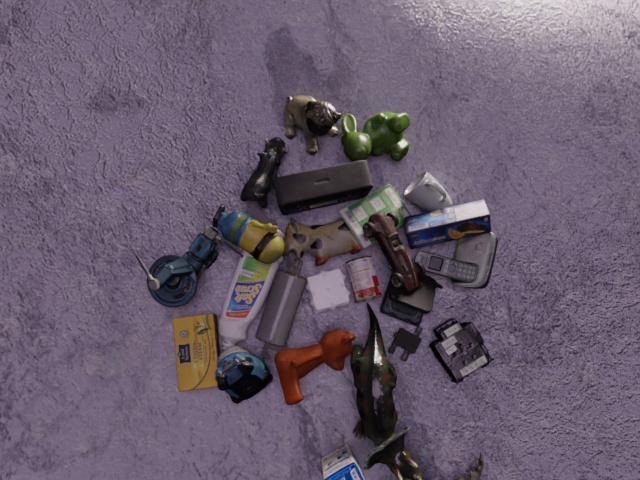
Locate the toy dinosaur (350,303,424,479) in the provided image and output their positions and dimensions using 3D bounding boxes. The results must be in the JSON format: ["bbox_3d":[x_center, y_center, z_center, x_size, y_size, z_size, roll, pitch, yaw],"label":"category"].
[{"bbox_3d":[0.128,0.341,1.197,0.131,0.192,0.404,-9,81,-6],"label":"toy dinosaur"}]

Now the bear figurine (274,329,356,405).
[{"bbox_3d":[-0.002,0.286,1.242,0.196,0.120,0.132,-14,84,-10],"label":"bear figurine"}]

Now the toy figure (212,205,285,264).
[{"bbox_3d":[-0.165,-0.011,1.244,0.180,0.082,0.089,24,86,2],"label":"toy figure"}]

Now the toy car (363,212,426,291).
[{"bbox_3d":[0.179,0.023,1.268,0.089,0.053,0.202,-20,77,-34],"label":"toy car"}]

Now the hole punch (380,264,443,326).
[{"bbox_3d":[0.214,0.136,1.302,0.142,0.092,0.116,20,50,4],"label":"hole punch"}]

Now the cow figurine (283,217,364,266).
[{"bbox_3d":[-0.003,-0.004,1.310,0.195,0.085,0.127,-16,79,-8],"label":"cow figurine"}]

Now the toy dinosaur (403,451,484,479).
[{"bbox_3d":[0.187,0.638,1.190,0.471,0.105,0.198,-23,78,-11],"label":"toy dinosaur"}]

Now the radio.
[{"bbox_3d":[0.005,-0.124,1.308,0.230,0.131,0.073,-11,81,-5],"label":"radio"}]

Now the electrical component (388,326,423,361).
[{"bbox_3d":[0.209,0.243,1.303,0.063,0.021,0.094,31,80,4],"label":"electrical component"}]

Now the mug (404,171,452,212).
[{"bbox_3d":[0.281,-0.110,1.335,0.107,0.109,0.081,41,69,-10],"label":"mug"}]

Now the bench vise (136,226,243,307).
[{"bbox_3d":[-0.314,0.067,1.216,0.223,0.240,0.129,-42,87,7],"label":"bench vise"}]

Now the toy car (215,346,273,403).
[{"bbox_3d":[-0.187,0.295,1.226,0.109,0.161,0.103,-37,52,-1],"label":"toy car"}]

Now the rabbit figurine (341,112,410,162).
[{"bbox_3d":[0.118,-0.256,1.326,0.170,0.121,0.159,-32,52,-32],"label":"rabbit figurine"}]

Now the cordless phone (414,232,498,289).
[{"bbox_3d":[0.331,0.035,1.320,0.184,0.088,0.146,15,80,5],"label":"cordless phone"}]

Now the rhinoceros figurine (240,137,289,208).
[{"bbox_3d":[-0.137,-0.170,1.320,0.073,0.112,0.190,19,59,6],"label":"rhinoceros figurine"}]

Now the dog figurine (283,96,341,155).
[{"bbox_3d":[-0.027,-0.316,1.314,0.172,0.190,0.121,37,80,6],"label":"dog figurine"}]

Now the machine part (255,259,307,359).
[{"bbox_3d":[-0.092,0.160,1.271,0.079,0.079,0.243,18,87,1],"label":"machine part"}]

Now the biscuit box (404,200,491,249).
[{"bbox_3d":[0.309,-0.036,1.309,0.203,0.062,0.059,-13,42,11],"label":"biscuit box"}]

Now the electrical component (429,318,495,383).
[{"bbox_3d":[0.333,0.257,1.289,0.115,0.058,0.134,-28,82,-9],"label":"electrical component"}]

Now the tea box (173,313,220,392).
[{"bbox_3d":[-0.285,0.261,1.257,0.098,0.068,0.169,-8,81,-5],"label":"tea box"}]
